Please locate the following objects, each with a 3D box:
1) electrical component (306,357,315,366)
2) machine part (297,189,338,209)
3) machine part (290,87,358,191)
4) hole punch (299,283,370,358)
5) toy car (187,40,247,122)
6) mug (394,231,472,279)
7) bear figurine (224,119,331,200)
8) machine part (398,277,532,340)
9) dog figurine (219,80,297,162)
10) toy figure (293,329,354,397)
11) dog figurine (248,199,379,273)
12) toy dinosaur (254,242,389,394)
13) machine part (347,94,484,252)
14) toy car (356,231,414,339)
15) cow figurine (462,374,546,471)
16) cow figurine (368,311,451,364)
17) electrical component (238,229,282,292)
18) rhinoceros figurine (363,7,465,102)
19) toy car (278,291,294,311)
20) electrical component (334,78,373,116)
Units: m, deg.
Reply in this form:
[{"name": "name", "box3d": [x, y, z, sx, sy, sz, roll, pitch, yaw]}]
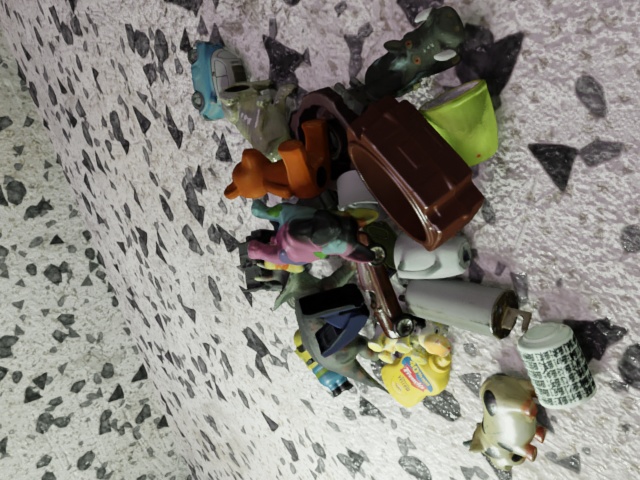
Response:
[{"name": "electrical component", "box3d": [0.031, 0.252, 1.181, 0.048, 0.119, 0.074, 51, 143, 15]}, {"name": "machine part", "box3d": [-0.009, -0.078, 1.070, 0.084, 0.039, 0.139, 55, 144, -1]}, {"name": "machine part", "box3d": [0.025, -0.176, 0.939, 0.180, 0.056, 0.179, 32, 138, 35]}, {"name": "hole punch", "box3d": [0.031, 0.140, 0.959, 0.142, 0.116, 0.092, -123, 15, -81]}, {"name": "toy car", "box3d": [-0.199, -0.326, 1.095, 0.103, 0.109, 0.161, 3, 106, 27]}, {"name": "mug", "box3d": [0.177, 0.026, 0.848, 0.107, 0.109, 0.080, -1, 111, 38]}, {"name": "bear figurine", "box3d": [-0.081, -0.131, 0.928, 0.196, 0.120, 0.131, 10, 131, 30]}, {"name": "machine part", "box3d": [0.223, 0.101, 0.862, 0.243, 0.079, 0.079, 8, 120, 50]}, {"name": "dog figurine", "box3d": [-0.116, -0.201, 1.045, 0.173, 0.121, 0.190, 27, 135, 40]}, {"name": "toy figure", "box3d": [0.008, 0.275, 1.254, 0.180, 0.082, 0.089, 55, 152, 21]}, {"name": "dog figurine", "box3d": [-0.002, -0.003, 0.895, 0.219, 0.191, 0.108, 2, 75, 25]}, {"name": "toy dinosaur", "box3d": [0.013, 0.172, 1.080, 0.131, 0.192, 0.404, -24, 92, 58]}, {"name": "machine part", "box3d": [0.127, -0.088, 0.763, 0.201, 0.087, 0.201, 51, 178, 13]}, {"name": "toy car", "box3d": [0.097, 0.080, 0.912, 0.202, 0.053, 0.089, 67, 168, -16]}, {"name": "cow figurine", "box3d": [0.305, 0.309, 0.898, 0.127, 0.085, 0.194, 13, 127, 40]}, {"name": "cow figurine", "box3d": [0.173, 0.169, 0.974, 0.167, 0.098, 0.068, -12, 130, 47]}, {"name": "electrical component", "box3d": [-0.118, 0.045, 1.159, 0.058, 0.115, 0.134, -12, 81, 31]}, {"name": "rhinoceros figurine", "box3d": [0.123, -0.245, 0.713, 0.190, 0.112, 0.073, -18, 97, 64]}, {"name": "toy car", "box3d": [-0.076, 0.097, 1.247, 0.202, 0.073, 0.056, 39, 140, 29]}, {"name": "electrical component", "box3d": [0.069, -0.219, 0.841, 0.094, 0.063, 0.021, 46, 143, 19]}]
